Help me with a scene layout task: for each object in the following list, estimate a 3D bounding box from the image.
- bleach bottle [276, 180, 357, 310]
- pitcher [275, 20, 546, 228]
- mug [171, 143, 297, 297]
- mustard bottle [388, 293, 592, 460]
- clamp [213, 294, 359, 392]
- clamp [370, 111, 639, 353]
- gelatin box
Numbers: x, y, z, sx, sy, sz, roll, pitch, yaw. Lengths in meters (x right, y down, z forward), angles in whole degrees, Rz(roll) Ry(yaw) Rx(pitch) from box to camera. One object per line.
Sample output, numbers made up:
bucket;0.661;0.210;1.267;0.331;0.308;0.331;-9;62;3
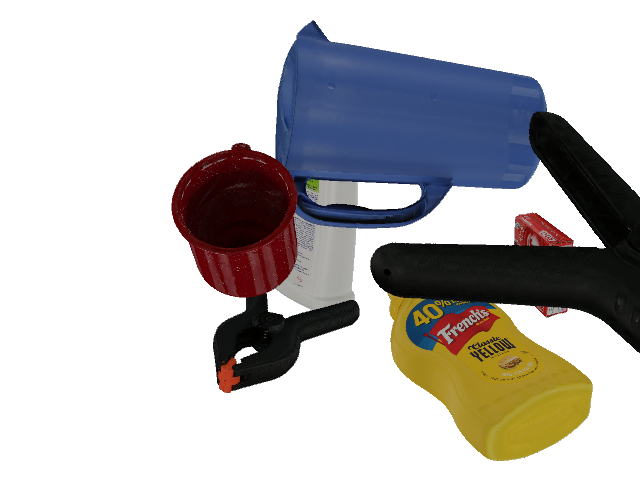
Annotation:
bleach bottle;0.004;-0.054;1.196;0.067;0.251;0.103;-7;22;-40
pitcher;0.079;-0.101;0.993;0.242;0.149;0.145;6;35;-9
mug;-0.061;-0.019;0.820;0.093;0.117;0.081;-5;-32;2
mustard bottle;0.109;0.084;0.811;0.096;0.058;0.192;-20;36;-22
clamp;-0.054;0.079;1.003;0.120;0.039;0.171;21;33;29
clamp;0.139;0.016;0.491;0.210;0.036;0.164;32;50;32
gelatin box;0.234;0.025;1.132;0.030;0.089;0.073;-12;29;-16
